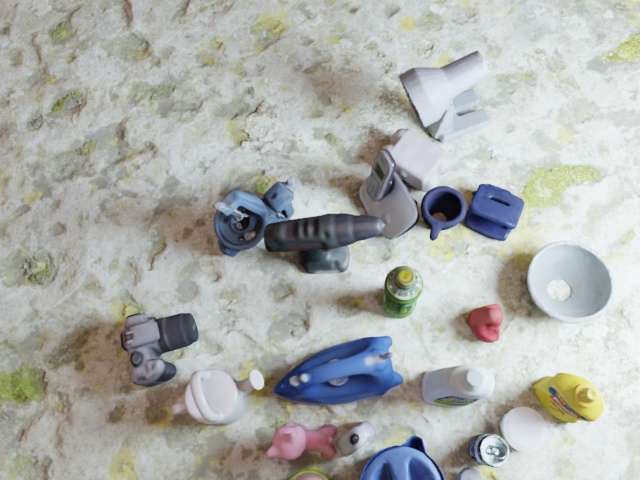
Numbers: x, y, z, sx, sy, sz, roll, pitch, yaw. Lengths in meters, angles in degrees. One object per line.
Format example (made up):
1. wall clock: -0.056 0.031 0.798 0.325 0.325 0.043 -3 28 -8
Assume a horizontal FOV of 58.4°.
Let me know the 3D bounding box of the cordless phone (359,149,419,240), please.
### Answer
1. cordless phone: 0.145 -0.095 1.171 0.094 0.185 0.147 -31 72 -6

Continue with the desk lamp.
1. desk lamp: 0.268 -0.305 1.217 0.203 0.213 0.118 -22 71 -3

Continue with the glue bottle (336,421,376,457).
1. glue bottle: 0.064 0.358 1.033 0.078 0.173 0.037 -36 73 -8

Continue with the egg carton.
1. egg carton: 0.207 -0.175 1.254 0.150 0.069 0.107 34 77 14

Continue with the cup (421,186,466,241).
1. cup: 0.249 -0.043 1.194 0.091 0.095 0.118 17 74 10

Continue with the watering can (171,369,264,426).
1. watering can: -0.192 0.286 1.063 0.173 0.194 0.100 -40 73 -9

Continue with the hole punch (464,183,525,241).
1. hole punch: 0.365 -0.068 1.197 0.108 0.091 0.101 24 75 11

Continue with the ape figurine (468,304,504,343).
1. ape figurine: 0.333 0.157 1.124 0.076 0.092 0.078 34 77 14

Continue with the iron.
1. iron: 0.025 0.254 1.086 0.258 0.141 0.118 -15 71 -1

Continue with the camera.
1. camera: -0.316 0.207 1.147 0.137 0.101 0.143 -16 71 -1

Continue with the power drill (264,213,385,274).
1. power drill: 0.010 0.004 1.135 0.229 0.208 0.075 -3 71 3

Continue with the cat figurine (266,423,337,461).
1. cat figurine: -0.033 0.374 1.063 0.127 0.118 0.067 -2 71 3

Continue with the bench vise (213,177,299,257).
1. bench vise: -0.143 -0.074 1.165 0.121 0.220 0.207 31 76 13

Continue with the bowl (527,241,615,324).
1. bowl: 0.489 0.090 1.145 0.167 0.075 0.167 -1 72 4
